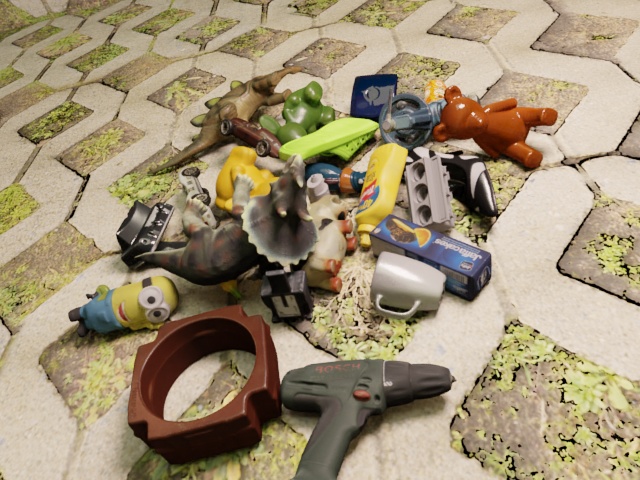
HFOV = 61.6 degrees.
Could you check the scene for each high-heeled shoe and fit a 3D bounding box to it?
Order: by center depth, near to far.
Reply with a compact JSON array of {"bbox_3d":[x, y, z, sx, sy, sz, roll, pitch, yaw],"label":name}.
[{"bbox_3d":[0.226,-0.105,0.995,0.145,0.086,0.249,-15,35,4],"label":"high-heeled shoe"}]

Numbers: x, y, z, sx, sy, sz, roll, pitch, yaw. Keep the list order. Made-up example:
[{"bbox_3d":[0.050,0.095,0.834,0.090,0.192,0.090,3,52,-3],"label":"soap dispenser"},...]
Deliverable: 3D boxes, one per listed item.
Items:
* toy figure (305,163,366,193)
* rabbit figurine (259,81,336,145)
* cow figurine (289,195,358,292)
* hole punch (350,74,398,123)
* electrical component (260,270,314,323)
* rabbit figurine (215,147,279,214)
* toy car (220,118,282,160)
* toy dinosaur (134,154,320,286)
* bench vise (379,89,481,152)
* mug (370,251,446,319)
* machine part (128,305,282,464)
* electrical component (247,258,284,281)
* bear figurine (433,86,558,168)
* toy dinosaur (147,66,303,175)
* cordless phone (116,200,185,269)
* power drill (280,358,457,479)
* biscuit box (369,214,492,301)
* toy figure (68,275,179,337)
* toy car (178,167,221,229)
[{"bbox_3d":[0.041,-0.125,1.095,0.155,0.057,0.064,12,64,24],"label":"toy figure"},{"bbox_3d":[-0.062,-0.269,1.244,0.159,0.121,0.170,-2,48,24],"label":"rabbit figurine"},{"bbox_3d":[-0.002,-0.003,0.956,0.127,0.085,0.195,4,49,20],"label":"cow figurine"},{"bbox_3d":[0.131,-0.329,1.272,0.142,0.092,0.116,4,48,17],"label":"hole punch"},{"bbox_3d":[-0.057,0.078,0.853,0.075,0.119,0.048,-10,42,12],"label":"electrical component"},{"bbox_3d":[-0.128,-0.098,1.073,0.173,0.121,0.162,17,55,32],"label":"rabbit figurine"},{"bbox_3d":[-0.136,-0.224,1.181,0.089,0.053,0.202,4,23,-47],"label":"toy car"},{"bbox_3d":[-0.158,0.008,0.902,0.405,0.131,0.192,-32,38,18],"label":"toy dinosaur"},{"bbox_3d":[0.206,-0.245,1.098,0.224,0.128,0.240,3,15,32],"label":"bench vise"},{"bbox_3d":[0.135,0.075,0.824,0.107,0.080,0.109,11,42,16],"label":"mug"},{"bbox_3d":[-0.161,0.203,0.774,0.201,0.087,0.202,-16,42,2],"label":"machine part"},{"bbox_3d":[-0.093,0.032,0.949,0.078,0.045,0.102,-40,39,43],"label":"electrical component"},{"bbox_3d":[0.323,-0.217,1.013,0.196,0.120,0.132,7,18,-30],"label":"bear figurine"},{"bbox_3d":[-0.227,-0.304,1.340,0.471,0.105,0.199,-41,32,-17],"label":"toy dinosaur"},{"bbox_3d":[-0.296,-0.010,1.077,0.184,0.088,0.147,4,43,6],"label":"cordless phone"},{"bbox_3d":[0.046,0.237,0.673,0.232,0.085,0.207,0,47,20],"label":"power drill"},{"bbox_3d":[0.178,0.024,0.879,0.203,0.059,0.063,25,56,38],"label":"biscuit box"},{"bbox_3d":[-0.338,0.112,0.938,0.180,0.082,0.089,-15,43,6],"label":"toy figure"},{"bbox_3d":[-0.259,-0.087,1.137,0.056,0.073,0.202,-23,41,-8],"label":"toy car"}]
